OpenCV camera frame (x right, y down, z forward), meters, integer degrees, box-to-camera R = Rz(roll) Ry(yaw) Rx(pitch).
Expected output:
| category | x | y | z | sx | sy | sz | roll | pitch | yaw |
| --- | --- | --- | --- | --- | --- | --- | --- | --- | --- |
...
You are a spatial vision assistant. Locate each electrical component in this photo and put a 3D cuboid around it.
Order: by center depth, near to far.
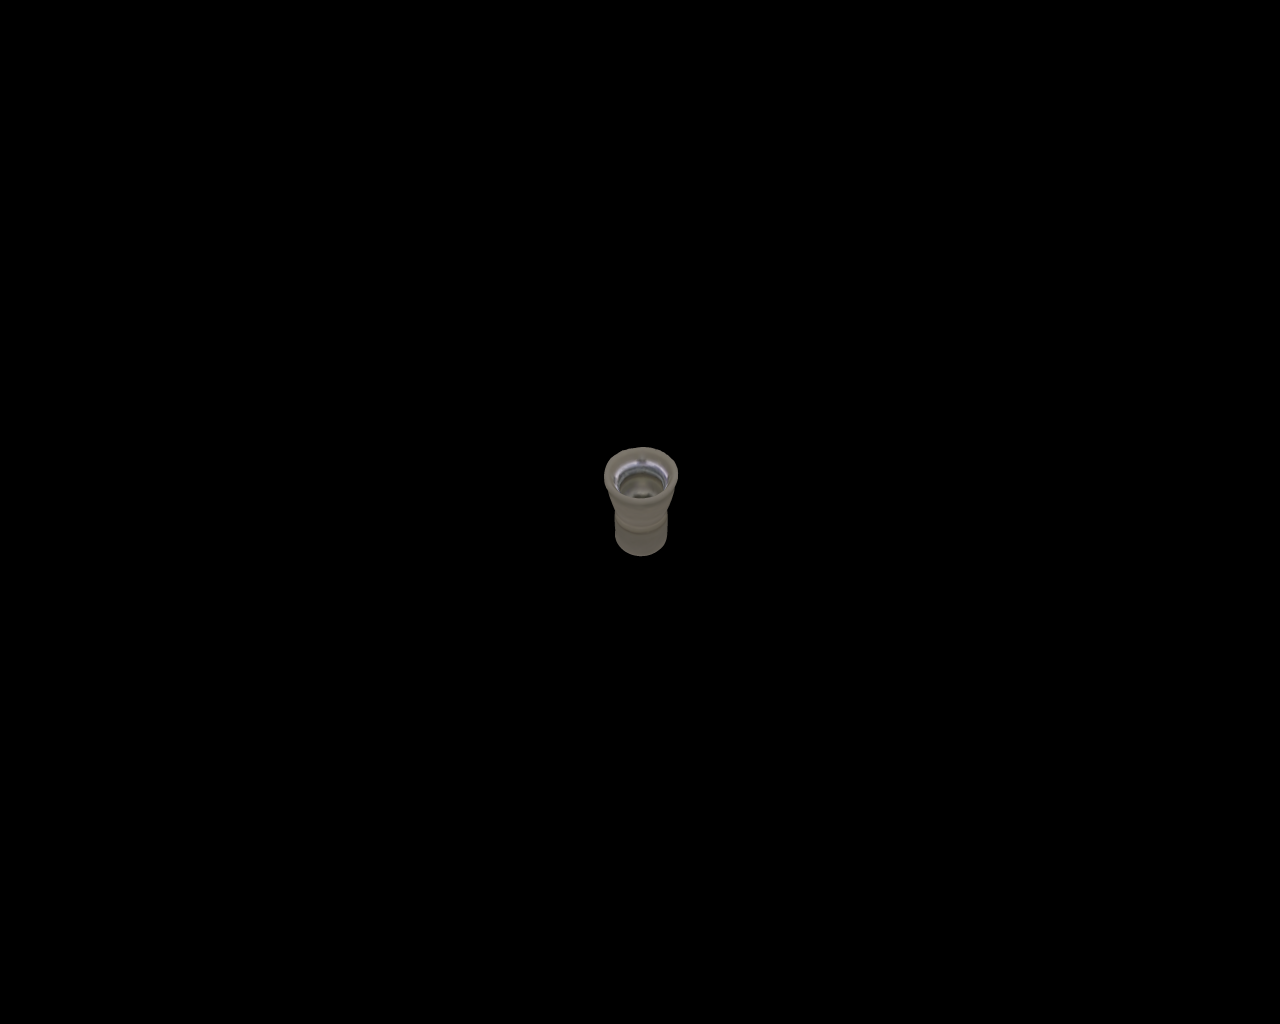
| category | x | y | z | sx | sy | sz | roll | pitch | yaw |
| --- | --- | --- | --- | --- | --- | --- | --- | --- | --- |
| electrical component | 0.001 | -0.003 | 0.650 | 0.044 | 0.044 | 0.065 | 0 | -40 | 0 |
